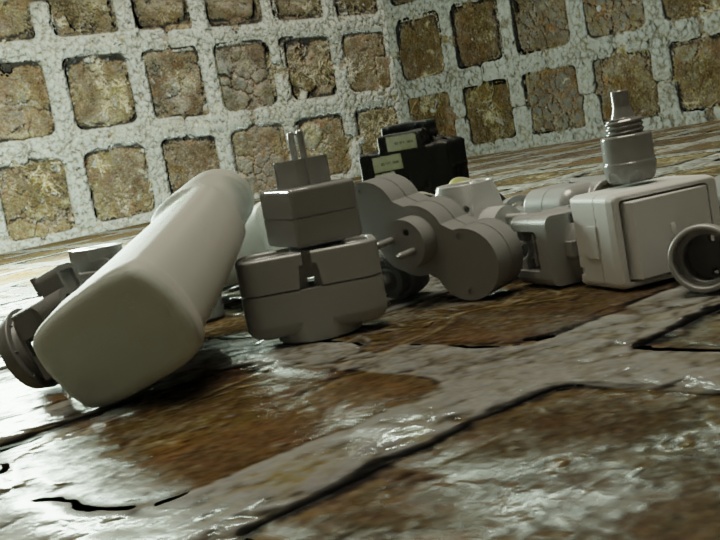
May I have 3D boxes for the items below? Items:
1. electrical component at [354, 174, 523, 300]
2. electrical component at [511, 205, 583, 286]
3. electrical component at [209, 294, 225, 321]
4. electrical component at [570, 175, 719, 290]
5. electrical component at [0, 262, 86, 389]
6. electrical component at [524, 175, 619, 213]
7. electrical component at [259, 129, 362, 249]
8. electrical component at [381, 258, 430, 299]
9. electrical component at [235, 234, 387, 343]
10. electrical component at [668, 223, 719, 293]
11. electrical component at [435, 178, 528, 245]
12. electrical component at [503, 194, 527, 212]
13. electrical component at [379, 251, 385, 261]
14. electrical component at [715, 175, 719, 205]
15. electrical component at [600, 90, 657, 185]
[{"bbox_3d":[0.040,-0.021,0.768,0.138,0.052,0.074,27,29,28],"label":"electrical component"},{"bbox_3d":[0.163,-0.022,0.765,0.089,0.050,0.056,-13,7,-20],"label":"electrical component"},{"bbox_3d":[-0.183,0.016,0.877,0.138,0.073,0.052,-13,8,-25],"label":"electrical component"},{"bbox_3d":[0.198,-0.027,0.711,0.096,0.061,0.061,-12,7,-18],"label":"electrical component"},{"bbox_3d":[-0.199,0.043,0.707,0.057,0.078,0.058,-28,2,14],"label":"electrical component"},{"bbox_3d":[0.198,-0.051,0.931,0.095,0.053,0.059,-15,9,-32],"label":"electrical component"},{"bbox_3d":[-0.038,-0.057,0.731,0.047,0.076,0.066,-13,7,-22],"label":"electrical component"},{"bbox_3d":[0.027,0.006,0.810,0.035,0.035,0.061,-6,11,34],"label":"electrical component"},{"bbox_3d":[-0.032,0.014,0.727,0.095,0.059,0.053,-11,7,-2],"label":"electrical component"},{"bbox_3d":[0.209,-0.008,0.644,0.040,0.040,0.046,-7,2,29],"label":"electrical component"},{"bbox_3d":[0.098,-0.030,0.816,0.044,0.077,0.079,-16,10,-40],"label":"electrical component"},{"bbox_3d":[0.155,-0.043,0.978,0.066,0.048,0.055,-14,15,-27],"label":"electrical component"},{"bbox_3d":[0.000,0.000,0.856,0.055,0.048,0.066,-26,16,-40],"label":"electrical component"},{"bbox_3d":[0.292,-0.056,0.875,0.045,0.045,0.055,-14,9,-30],"label":"electrical component"},{"bbox_3d":[0.177,-0.089,0.718,0.035,0.061,0.035,-10,7,1],"label":"electrical component"}]
